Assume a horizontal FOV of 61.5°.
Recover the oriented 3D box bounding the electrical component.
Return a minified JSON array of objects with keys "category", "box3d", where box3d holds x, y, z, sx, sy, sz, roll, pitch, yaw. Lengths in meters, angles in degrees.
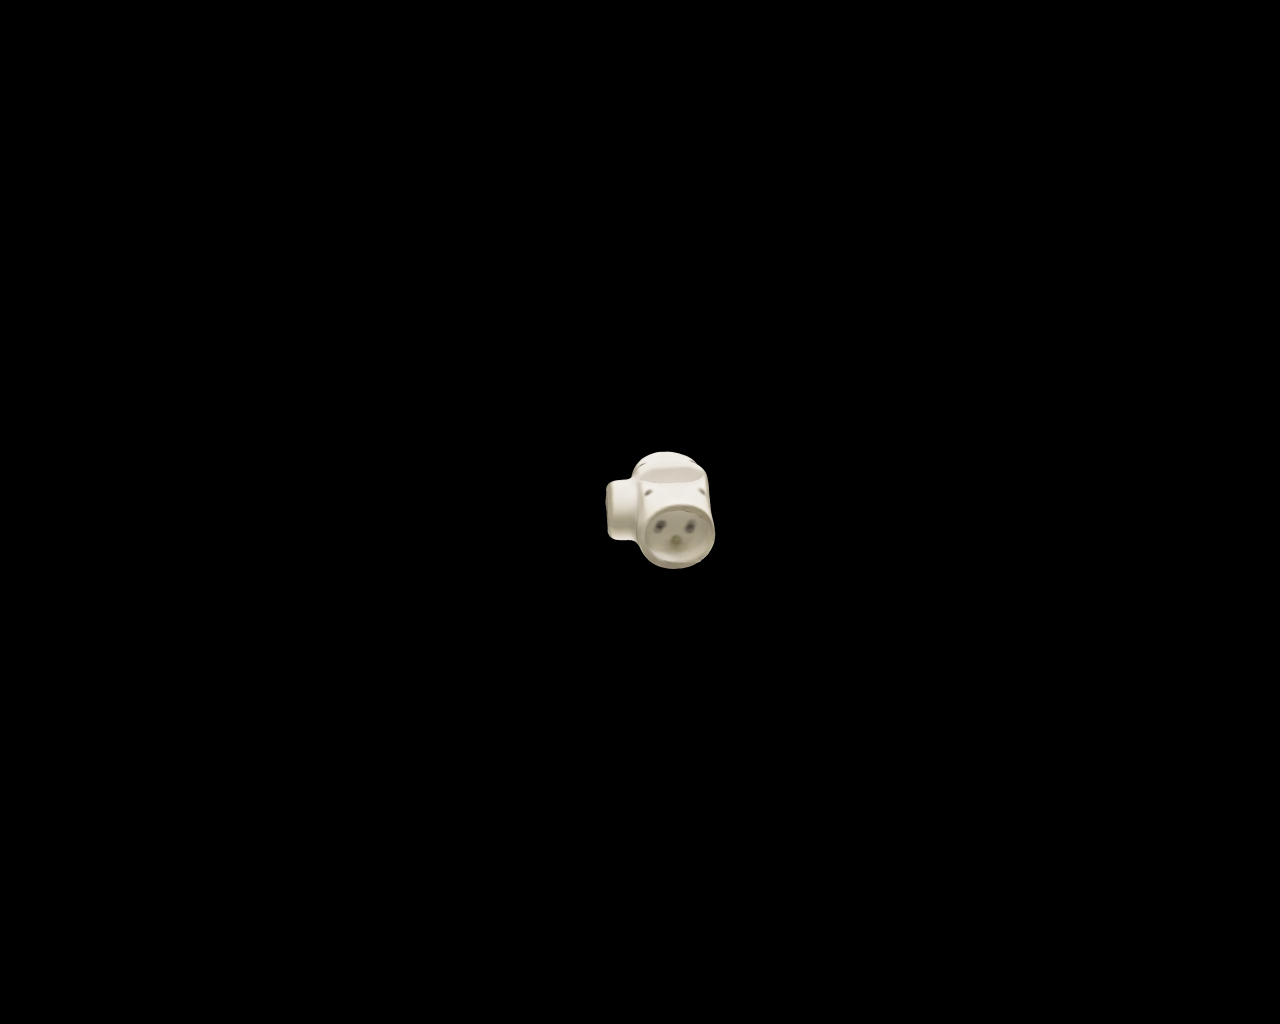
[{"category":"electrical component","box3d":[0.001,-0.003,0.650,0.079,0.043,0.077,-2,27,-3]}]
